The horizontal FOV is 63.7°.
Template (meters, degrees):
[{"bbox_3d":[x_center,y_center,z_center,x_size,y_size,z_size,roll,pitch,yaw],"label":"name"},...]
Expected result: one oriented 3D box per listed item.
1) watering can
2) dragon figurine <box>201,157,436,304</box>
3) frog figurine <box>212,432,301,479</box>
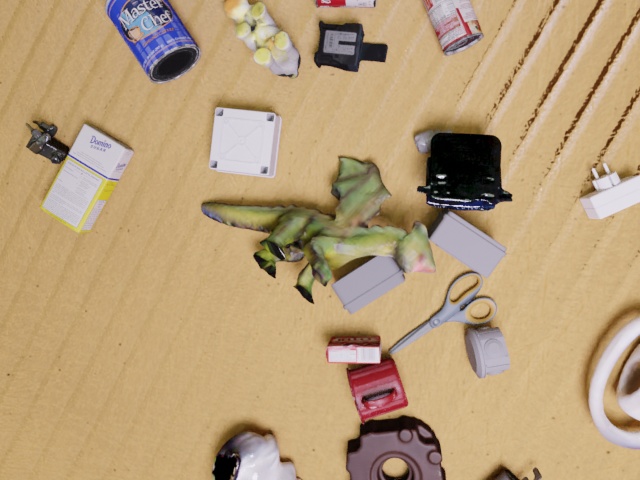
[{"bbox_3d":[0.567,0.182,0.785,0.225,0.346,0.104,31,5,4],"label":"watering can"},{"bbox_3d":[0.003,-0.043,0.850,0.415,0.246,0.119,34,-23,30],"label":"dragon figurine"},{"bbox_3d":[-0.099,0.405,0.889,0.159,0.138,0.123,16,-4,-29],"label":"frog figurine"}]
